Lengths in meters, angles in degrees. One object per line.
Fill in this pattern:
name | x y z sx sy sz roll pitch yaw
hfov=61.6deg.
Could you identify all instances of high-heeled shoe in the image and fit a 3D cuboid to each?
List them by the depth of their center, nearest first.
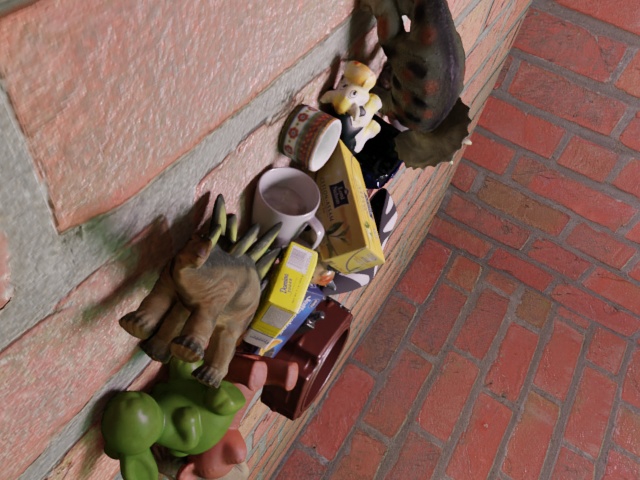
high-heeled shoe | 0.077 0.001 1.064 0.249 0.086 0.145 -38 136 -43

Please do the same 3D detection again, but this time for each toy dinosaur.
toy dinosaur | -0.118 0.068 0.642 0.198 0.105 0.471 -60 178 -21
toy dinosaur | 0.145 -0.232 0.746 0.131 0.192 0.404 -41 161 -8

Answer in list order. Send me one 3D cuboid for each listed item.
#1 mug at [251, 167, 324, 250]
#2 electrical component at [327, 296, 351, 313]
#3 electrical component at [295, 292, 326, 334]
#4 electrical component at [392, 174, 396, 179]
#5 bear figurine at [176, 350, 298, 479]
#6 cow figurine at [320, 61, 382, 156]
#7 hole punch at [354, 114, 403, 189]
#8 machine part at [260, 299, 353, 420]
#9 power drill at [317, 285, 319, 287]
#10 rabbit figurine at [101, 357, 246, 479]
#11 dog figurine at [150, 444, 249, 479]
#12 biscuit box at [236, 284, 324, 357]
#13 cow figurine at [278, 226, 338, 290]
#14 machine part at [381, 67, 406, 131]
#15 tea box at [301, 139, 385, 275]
mug | -0.043 -0.028 0.720 0.081 0.109 0.107 -46 172 -35
electrical component | 0.006 0.149 1.174 0.058 0.134 0.114 -57 165 -6
electrical component | -0.028 0.125 0.918 0.094 0.021 0.063 -27 -136 35
electrical component | 0.105 -0.167 1.053 0.119 0.048 0.074 4 119 -30
bear figurine | -0.125 0.263 0.784 0.120 0.132 0.195 27 70 -53
cow figurine | 0.037 -0.179 0.774 0.098 0.068 0.167 -51 164 -13
hole punch | 0.081 -0.143 0.915 0.142 0.116 0.092 -50 171 -36
machine part | -0.021 0.225 1.025 0.201 0.087 0.200 -48 159 -49
power drill | -0.073 0.139 1.019 0.207 0.086 0.232 -68 166 3
rabbit figurine | -0.209 0.224 0.676 0.159 0.121 0.170 -56 149 8
dog figurine | -0.190 0.375 0.876 0.190 0.172 0.121 100 12 -71
biscuit box | -0.084 0.143 0.883 0.202 0.059 0.062 -51 147 8
cow figurine | -0.002 -0.003 0.858 0.195 0.127 0.085 -53 162 -34
machine part | 0.157 -0.264 0.995 0.079 0.079 0.243 -60 167 -2
tea box | 0.032 -0.045 0.767 0.068 0.169 0.098 -20 160 16
